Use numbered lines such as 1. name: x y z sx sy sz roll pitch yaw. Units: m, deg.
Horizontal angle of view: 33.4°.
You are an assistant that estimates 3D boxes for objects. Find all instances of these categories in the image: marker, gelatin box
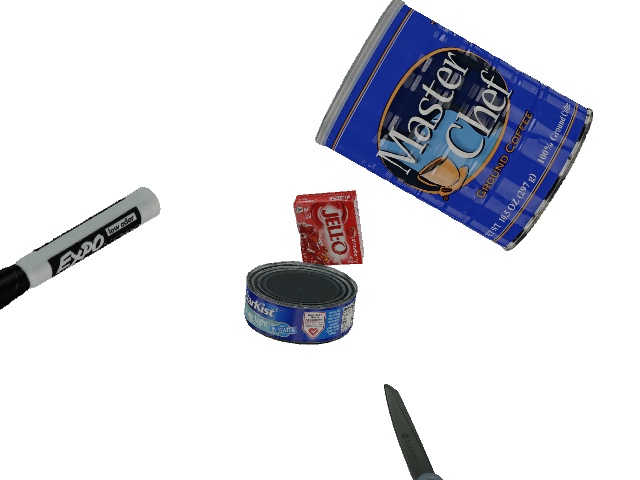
1. marker: -0.138 0.004 0.584 0.020 0.020 0.120 0 27 46
2. gelatin box: 0.011 -0.014 1.277 0.073 0.089 0.030 -3 29 10

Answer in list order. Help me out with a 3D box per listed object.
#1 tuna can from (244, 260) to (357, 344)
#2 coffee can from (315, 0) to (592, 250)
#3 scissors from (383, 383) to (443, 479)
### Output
1. tuna can: -0.016 0.047 0.820 0.086 0.034 0.086 5 20 -2
2. coffee can: 0.082 -0.072 0.668 0.140 0.103 0.103 30 0 0
3. scissors: 0.083 0.151 0.607 0.096 0.016 0.201 6 32 1
